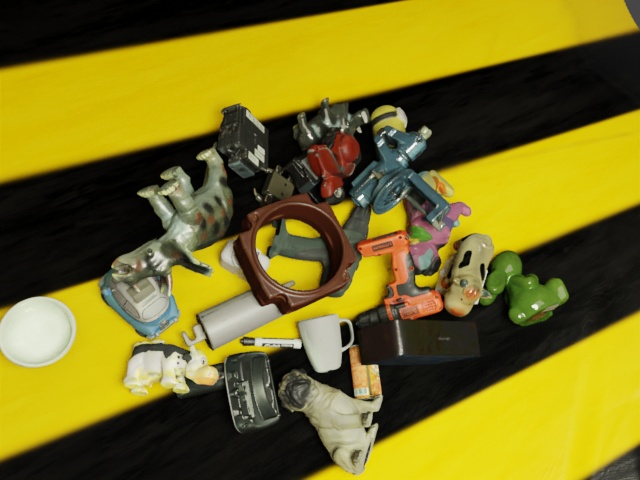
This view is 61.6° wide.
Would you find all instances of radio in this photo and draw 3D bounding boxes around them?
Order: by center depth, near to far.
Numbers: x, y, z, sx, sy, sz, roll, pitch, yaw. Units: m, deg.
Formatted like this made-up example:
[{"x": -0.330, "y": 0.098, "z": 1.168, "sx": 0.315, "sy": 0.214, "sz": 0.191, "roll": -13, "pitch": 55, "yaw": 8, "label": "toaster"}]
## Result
[{"x": 0.192, "y": 0.203, "z": 1.054, "sx": 0.229, "sy": 0.131, "sz": 0.073, "roll": 9, "pitch": 67, "yaw": -34, "label": "radio"}]

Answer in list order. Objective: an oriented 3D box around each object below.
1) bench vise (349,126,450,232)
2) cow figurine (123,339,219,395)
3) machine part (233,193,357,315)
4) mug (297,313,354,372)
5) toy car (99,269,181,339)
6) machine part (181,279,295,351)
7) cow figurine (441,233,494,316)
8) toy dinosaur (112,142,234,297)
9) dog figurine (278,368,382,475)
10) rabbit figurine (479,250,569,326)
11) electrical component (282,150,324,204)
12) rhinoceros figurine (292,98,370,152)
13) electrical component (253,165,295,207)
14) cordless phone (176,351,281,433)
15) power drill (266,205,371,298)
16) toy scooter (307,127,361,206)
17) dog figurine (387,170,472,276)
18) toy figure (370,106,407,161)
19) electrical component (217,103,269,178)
[{"x": 0.188, "y": -0.119, "z": 1.124, "sx": 0.223, "sy": 0.128, "sz": 0.241, "roll": -40, "pitch": 67, "yaw": -6, "label": "bench vise"}, {"x": -0.263, "y": 0.223, "z": 0.969, "sx": 0.167, "sy": 0.068, "sz": 0.098, "roll": -5, "pitch": 56, "yaw": 5, "label": "cow figurine"}, {"x": -0.047, "y": 0.024, "z": 1.025, "sx": 0.201, "sy": 0.087, "sz": 0.201, "roll": -22, "pitch": 79, "yaw": -22, "label": "machine part"}, {"x": 0.015, "y": 0.203, "z": 1.070, "sx": 0.109, "sy": 0.081, "sz": 0.107, "roll": -7, "pitch": 84, "yaw": -22, "label": "mug"}, {"x": -0.335, "y": 0.101, "z": 0.993, "sx": 0.109, "sy": 0.103, "sz": 0.161, "roll": -37, "pitch": 82, "yaw": -22, "label": "toy car"}, {"x": -0.148, "y": 0.143, "z": 1.042, "sx": 0.243, "sy": 0.079, "sz": 0.079, "roll": -25, "pitch": 79, "yaw": -22, "label": "machine part"}, {"x": 0.309, "y": 0.071, "z": 1.110, "sx": 0.085, "sy": 0.127, "sz": 0.195, "roll": 28, "pitch": 64, "yaw": -1, "label": "cow figurine"}, {"x": -0.233, "y": -0.052, "z": 1.038, "sx": 0.192, "sy": 0.131, "sz": 0.405, "roll": 67, "pitch": 28, "yaw": -21, "label": "toy dinosaur"}, {"x": 0.007, "y": 0.346, "z": 1.019, "sx": 0.191, "sy": 0.121, "sz": 0.172, "roll": 11, "pitch": 92, "yaw": 19, "label": "dog figurine"}, {"x": 0.436, "y": 0.107, "z": 1.213, "sx": 0.159, "sy": 0.121, "sz": 0.170, "roll": -17, "pitch": 58, "yaw": -13, "label": "rabbit figurine"}, {"x": -0.021, "y": -0.132, "z": 1.174, "sx": 0.119, "sy": 0.048, "sz": 0.075, "roll": 52, "pitch": 38, "yaw": -3, "label": "electrical component"}, {"x": 0.028, "y": -0.264, "z": 1.236, "sx": 0.190, "sy": 0.073, "sz": 0.112, "roll": -28, "pitch": 79, "yaw": -22, "label": "rhinoceros figurine"}, {"x": -0.100, "y": -0.115, "z": 1.167, "sx": 0.078, "sy": 0.045, "sz": 0.102, "roll": 27, "pitch": 66, "yaw": -36, "label": "electrical component"}, {"x": -0.173, "y": 0.289, "z": 0.994, "sx": 0.184, "sy": 0.088, "sz": 0.146, "roll": -11, "pitch": 75, "yaw": -7, "label": "cordless phone"}, {"x": -0.002, "y": -0.003, "z": 1.140, "sx": 0.207, "sy": 0.086, "sz": 0.232, "roll": 19, "pitch": 67, "yaw": -15, "label": "power drill"}, {"x": 0.025, "y": -0.176, "z": 1.139, "sx": 0.135, "sy": 0.075, "sz": 0.184, "roll": 51, "pitch": 45, "yaw": -38, "label": "toy scooter"}, {"x": 0.219, "y": -0.027, "z": 1.189, "sx": 0.219, "sy": 0.108, "sz": 0.191, "roll": -40, "pitch": 86, "yaw": -21, "label": "dog figurine"}, {"x": 0.162, "y": -0.231, "z": 1.258, "sx": 0.089, "sy": 0.082, "sz": 0.180, "roll": 7, "pitch": 72, "yaw": -12, "label": "toy figure"}, {"x": -0.161, "y": -0.202, "z": 1.135, "sx": 0.058, "sy": 0.114, "sz": 0.134, "roll": -14, "pitch": 60, "yaw": 26, "label": "electrical component"}]
